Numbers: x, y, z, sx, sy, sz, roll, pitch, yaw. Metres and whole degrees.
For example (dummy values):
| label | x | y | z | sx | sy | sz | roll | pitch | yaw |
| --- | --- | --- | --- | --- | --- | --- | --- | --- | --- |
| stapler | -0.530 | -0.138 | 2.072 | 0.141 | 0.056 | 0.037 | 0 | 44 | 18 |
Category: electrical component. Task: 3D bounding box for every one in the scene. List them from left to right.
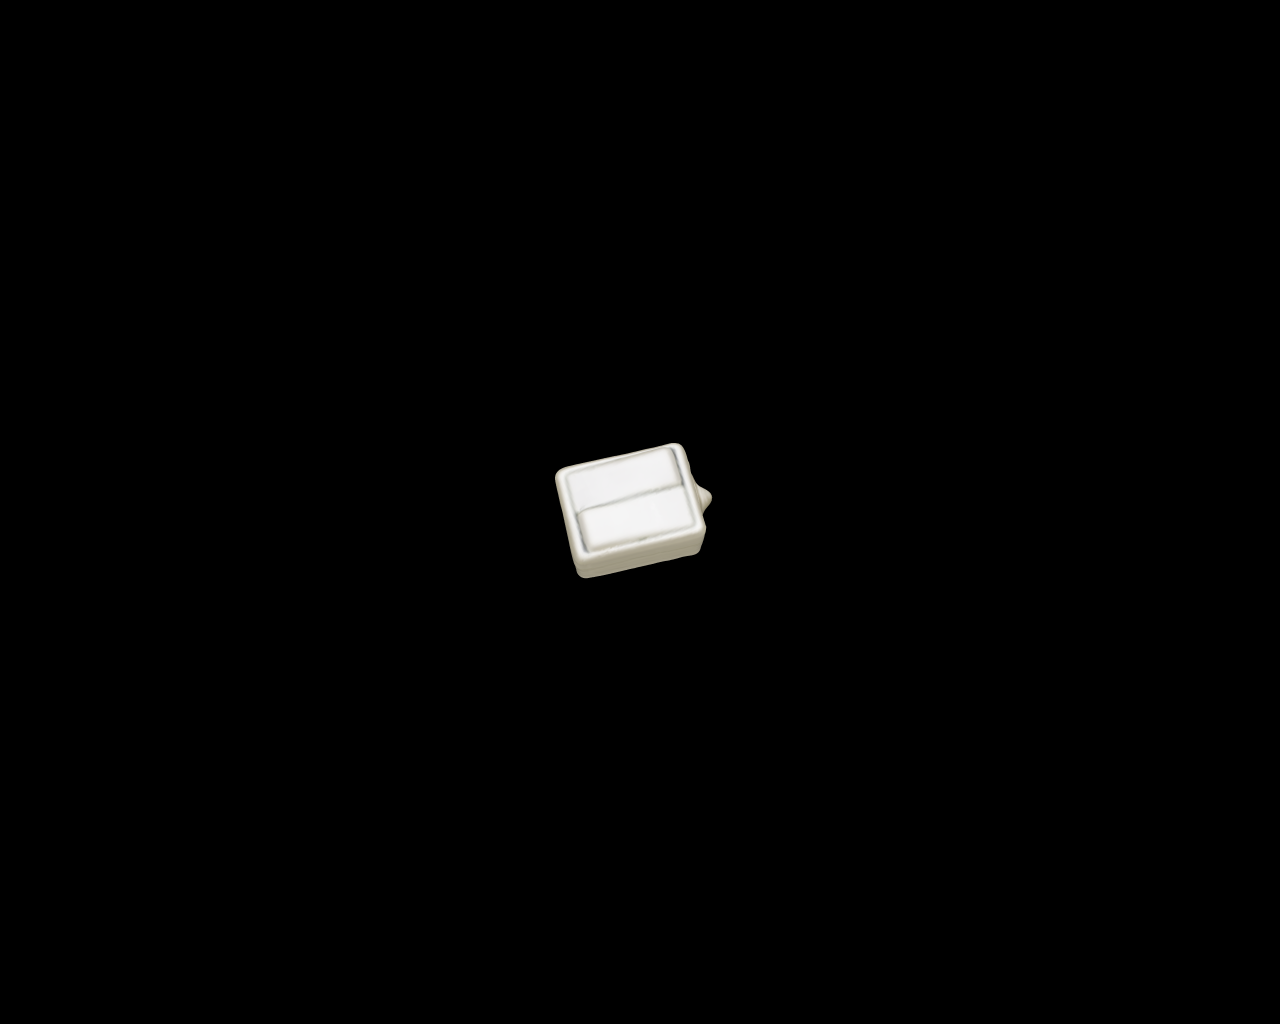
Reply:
| label | x | y | z | sx | sy | sz | roll | pitch | yaw |
| --- | --- | --- | --- | --- | --- | --- | --- | --- | --- |
| electrical component | 0.001 | -0.003 | 0.650 | 0.096 | 0.062 | 0.061 | -13 | -15 | -3 |
